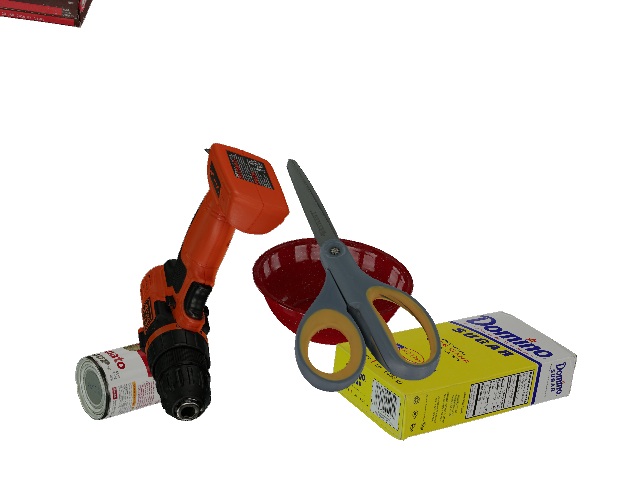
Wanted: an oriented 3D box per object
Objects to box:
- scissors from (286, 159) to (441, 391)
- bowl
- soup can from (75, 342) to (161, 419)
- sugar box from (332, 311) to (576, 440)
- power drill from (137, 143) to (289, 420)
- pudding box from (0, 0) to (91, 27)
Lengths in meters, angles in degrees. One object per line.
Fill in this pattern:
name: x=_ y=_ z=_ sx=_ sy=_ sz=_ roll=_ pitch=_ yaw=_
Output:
scissors: x=-0.003 y=0.023 z=0.685 sx=0.096 sy=0.016 sz=0.202 roll=-27 pitch=52 yaw=-21
bowl: x=0.011 y=0.058 z=1.078 sx=0.162 sy=0.055 sz=0.162 roll=4 pitch=28 yaw=-2
soup can: x=-0.195 y=0.143 z=1.113 sx=0.102 sy=0.068 sz=0.069 roll=-11 pitch=7 yaw=-39
sugar box: x=0.107 y=0.103 z=0.848 sx=0.175 sy=0.048 sz=0.093 roll=-11 pitch=27 yaw=-32
power drill: x=-0.093 y=0.029 z=0.868 sx=0.057 sy=0.188 sz=0.184 roll=18 pitch=25 yaw=-27
pudding box: x=-0.234 y=-0.224 z=0.894 sx=0.090 sy=0.039 sz=0.113 roll=8 pitch=36 yaw=-5
